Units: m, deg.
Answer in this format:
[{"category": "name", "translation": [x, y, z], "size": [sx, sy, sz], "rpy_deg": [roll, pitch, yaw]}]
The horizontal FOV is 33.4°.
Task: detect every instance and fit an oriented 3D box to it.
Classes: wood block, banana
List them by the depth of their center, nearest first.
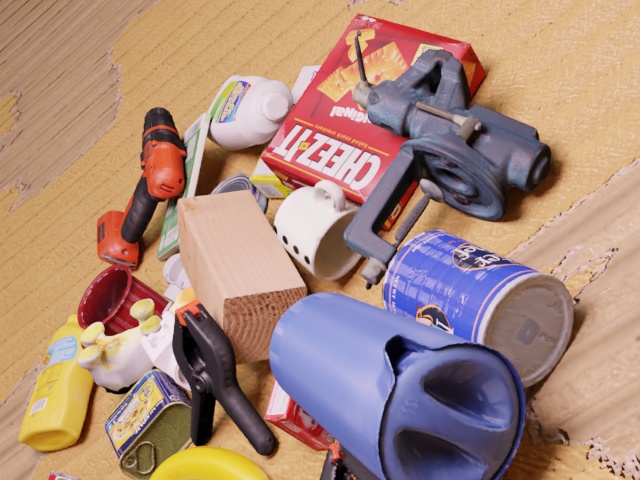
[{"category": "banana", "translation": [-0.115, 0.246, 1.097], "size": [0.198, 0.037, 0.069], "rpy_deg": [-17, 70, 39]}, {"category": "wood block", "translation": [-0.090, 0.037, 1.178], "size": [0.090, 0.090, 0.206], "rpy_deg": [-9, 34, -17]}]

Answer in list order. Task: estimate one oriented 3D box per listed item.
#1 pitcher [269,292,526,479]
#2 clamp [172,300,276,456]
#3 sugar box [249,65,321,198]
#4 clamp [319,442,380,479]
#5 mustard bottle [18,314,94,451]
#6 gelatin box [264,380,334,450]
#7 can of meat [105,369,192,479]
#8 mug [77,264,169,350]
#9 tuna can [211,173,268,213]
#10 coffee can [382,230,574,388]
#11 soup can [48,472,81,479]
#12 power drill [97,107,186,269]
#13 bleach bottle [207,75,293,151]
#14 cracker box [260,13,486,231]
[{"category": "pitcher", "translation": [0.056, 0.129, 0.901], "size": [0.243, 0.144, 0.149], "rpy_deg": [22, 104, 62]}, {"category": "clamp", "translation": [-0.102, 0.146, 1.088], "size": [0.120, 0.171, 0.039], "rpy_deg": [3, 25, 36]}, {"category": "sugar box", "translation": [-0.011, -0.135, 1.309], "size": [0.094, 0.048, 0.176], "rpy_deg": [4, 59, 44]}, {"category": "clamp", "translation": [0.046, 0.258, 0.913], "size": [0.165, 0.036, 0.210], "rpy_deg": [-31, 40, 23]}, {"category": "mustard bottle", "translation": [-0.320, 0.168, 1.356], "size": [0.096, 0.058, 0.191], "rpy_deg": [-26, 42, 39]}, {"category": "gelatin box", "translation": [-0.011, 0.149, 1.036], "size": [0.030, 0.073, 0.089], "rpy_deg": [-13, 50, 39]}, {"category": "can of meat", "translation": [-0.188, 0.205, 1.188], "size": [0.102, 0.057, 0.084], "rpy_deg": [-49, 34, 1]}, {"category": "mug", "translation": [-0.246, 0.099, 1.319], "size": [0.117, 0.081, 0.093], "rpy_deg": [-54, 36, -6]}, {"category": "tuna can", "translation": [-0.107, -0.039, 1.335], "size": [0.086, 0.033, 0.086], "rpy_deg": [-28, 42, 28]}, {"category": "coffee can", "translation": [0.136, 0.058, 0.938], "size": [0.103, 0.102, 0.140], "rpy_deg": [-54, 36, -6]}, {"category": "soup can", "translation": [-0.289, 0.318, 1.185], "size": [0.069, 0.068, 0.102], "rpy_deg": [-4, 56, 44]}, {"category": "power drill", "translation": [-0.241, -0.069, 1.432], "size": [0.188, 0.057, 0.184], "rpy_deg": [-58, 26, 28]}, {"category": "bleach bottle", "translation": [-0.080, -0.163, 1.318], "size": [0.102, 0.068, 0.251], "rpy_deg": [-60, 16, -6]}, {"category": "cracker box", "translation": [0.058, -0.138, 1.186], "size": [0.164, 0.072, 0.213], "rpy_deg": [25, 77, 36]}]
